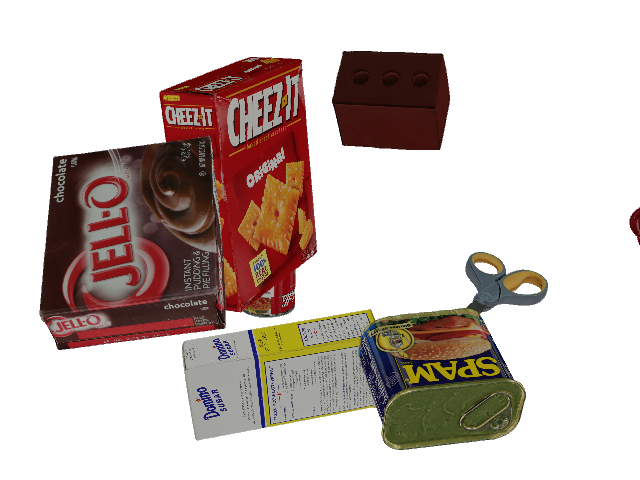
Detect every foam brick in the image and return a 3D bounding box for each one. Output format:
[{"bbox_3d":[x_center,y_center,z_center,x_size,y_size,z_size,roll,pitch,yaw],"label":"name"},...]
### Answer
[{"bbox_3d":[0.054,-0.104,0.793,0.078,0.053,0.051,4,-34,13],"label":"foam brick"}]

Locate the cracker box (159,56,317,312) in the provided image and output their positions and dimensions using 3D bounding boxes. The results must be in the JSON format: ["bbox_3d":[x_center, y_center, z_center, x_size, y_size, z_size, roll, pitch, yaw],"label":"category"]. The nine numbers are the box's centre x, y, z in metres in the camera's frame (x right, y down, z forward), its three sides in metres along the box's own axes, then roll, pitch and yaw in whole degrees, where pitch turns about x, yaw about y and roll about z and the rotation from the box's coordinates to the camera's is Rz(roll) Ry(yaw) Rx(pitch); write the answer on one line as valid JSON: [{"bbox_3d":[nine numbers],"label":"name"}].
[{"bbox_3d":[-0.072,-0.059,1.050,0.072,0.214,0.164,7,23,27],"label":"cracker box"}]

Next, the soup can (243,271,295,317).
[{"bbox_3d":[-0.063,0.031,1.262,0.068,0.102,0.068,2,22,-1],"label":"soup can"}]

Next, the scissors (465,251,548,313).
[{"bbox_3d":[0.153,0.049,1.069,0.201,0.016,0.096,-11,37,-44],"label":"scissors"}]

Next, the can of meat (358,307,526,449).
[{"bbox_3d":[0.084,0.097,0.767,0.102,0.057,0.084,-4,37,-12],"label":"can of meat"}]

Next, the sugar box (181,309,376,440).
[{"bbox_3d":[-0.034,0.122,0.970,0.176,0.093,0.048,-7,36,-6],"label":"sugar box"}]

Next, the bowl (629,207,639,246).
[{"bbox_3d":[0.412,0.010,1.146,0.162,0.055,0.162,-1,26,0],"label":"bowl"}]

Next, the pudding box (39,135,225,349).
[{"bbox_3d":[-0.098,0.000,0.569,0.090,0.113,0.039,-7,-42,0],"label":"pudding box"}]
